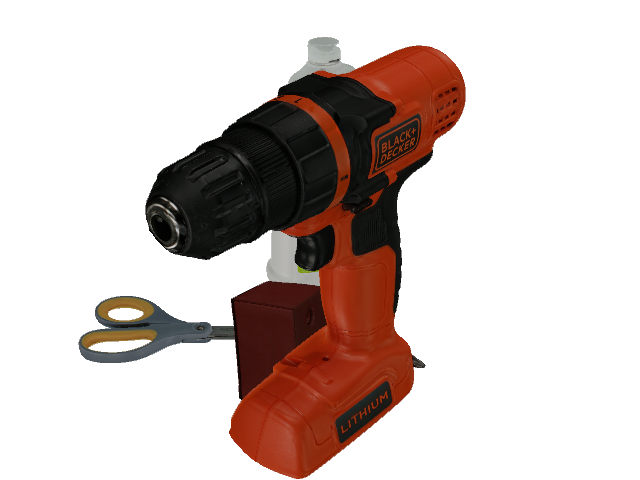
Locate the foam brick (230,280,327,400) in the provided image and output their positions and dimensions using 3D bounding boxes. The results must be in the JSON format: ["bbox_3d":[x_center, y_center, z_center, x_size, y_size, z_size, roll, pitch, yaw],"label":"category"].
[{"bbox_3d":[-0.027,0.073,0.767,0.051,0.078,0.052,4,17,28],"label":"foam brick"}]

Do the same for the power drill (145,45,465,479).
[{"bbox_3d":[-0.003,0.017,0.491,0.057,0.188,0.184,28,40,32],"label":"power drill"}]

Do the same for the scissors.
[{"bbox_3d":[-0.121,0.074,0.977,0.201,0.016,0.096,-8,34,-15],"label":"scissors"}]

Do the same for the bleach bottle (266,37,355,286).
[{"bbox_3d":[-0.004,-0.074,1.057,0.102,0.251,0.068,-10,28,-19],"label":"bleach bottle"}]
